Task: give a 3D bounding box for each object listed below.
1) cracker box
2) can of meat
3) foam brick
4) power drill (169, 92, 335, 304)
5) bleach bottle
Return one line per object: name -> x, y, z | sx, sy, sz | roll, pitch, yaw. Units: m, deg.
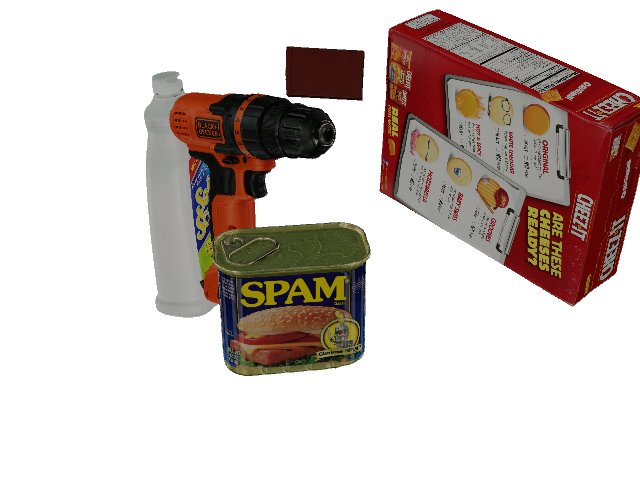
cracker box -> 0.148, -0.072, 0.860 | 0.072, 0.164, 0.214 | -30, 47, -34
can of meat -> -0.019, 0.040, 0.712 | 0.102, 0.084, 0.057 | -4, 29, -6
foam brick -> 0.004, -0.172, 1.102 | 0.078, 0.051, 0.053 | 2, 10, -6
power drill -> -0.051, -0.031, 0.897 | 0.057, 0.188, 0.185 | -18, 22, -39
bleach bottle -> -0.148, -0.051, 1.131 | 0.068, 0.251, 0.102 | 4, 26, 23
